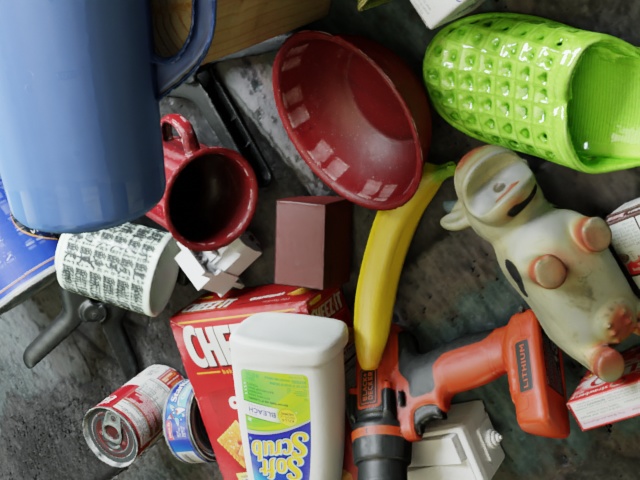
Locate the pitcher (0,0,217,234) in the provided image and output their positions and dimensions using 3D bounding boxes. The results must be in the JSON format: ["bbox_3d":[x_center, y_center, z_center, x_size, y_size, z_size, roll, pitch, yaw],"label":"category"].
[{"bbox_3d":[-0.156,-0.132,0.689,0.149,0.144,0.243,19,124,39],"label":"pitcher"}]

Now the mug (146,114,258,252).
[{"bbox_3d":[-0.117,-0.055,0.938,0.082,0.093,0.117,27,138,51],"label":"mug"}]

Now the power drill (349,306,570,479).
[{"bbox_3d":[0.109,0.141,0.890,0.188,0.057,0.184,-16,60,28],"label":"power drill"}]

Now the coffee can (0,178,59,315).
[{"bbox_3d":[-0.336,-0.005,1.108,0.103,0.102,0.140,-34,91,36],"label":"coffee can"}]

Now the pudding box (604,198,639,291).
[{"bbox_3d":[0.273,0.016,0.786,0.113,0.039,0.090,56,148,-4],"label":"pudding box"}]

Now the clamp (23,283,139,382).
[{"bbox_3d":[-0.243,0.072,1.100,0.120,0.039,0.171,0,114,-18],"label":"clamp"}]

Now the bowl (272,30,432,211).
[{"bbox_3d":[0.036,-0.105,0.859,0.162,0.055,0.162,35,146,28],"label":"bowl"}]

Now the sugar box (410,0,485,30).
[{"bbox_3d":[0.146,-0.220,0.743,0.177,0.093,0.048,-32,92,35],"label":"sugar box"}]

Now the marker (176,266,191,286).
[{"bbox_3d":[-0.129,-0.009,1.037,0.020,0.020,0.121,20,120,22],"label":"marker"}]

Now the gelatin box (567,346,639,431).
[{"bbox_3d":[0.247,0.110,0.838,0.089,0.073,0.030,-27,95,36],"label":"gelatin box"}]

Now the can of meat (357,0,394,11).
[{"bbox_3d":[0.042,-0.226,0.796,0.058,0.101,0.084,-38,87,37],"label":"can of meat"}]

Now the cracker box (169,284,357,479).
[{"bbox_3d":[-0.035,0.152,1.020,0.164,0.072,0.214,-10,105,32],"label":"cracker box"}]

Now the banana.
[{"bbox_3d":[0.061,0.012,0.904,0.037,0.069,0.198,13,110,-15],"label":"banana"}]

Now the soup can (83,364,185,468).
[{"bbox_3d":[-0.185,0.179,1.099,0.069,0.102,0.068,12,116,25],"label":"soup can"}]

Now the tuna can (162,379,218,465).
[{"bbox_3d":[-0.118,0.181,1.072,0.034,0.086,0.086,-10,105,31],"label":"tuna can"}]

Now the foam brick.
[{"bbox_3d":[-0.006,0.001,0.940,0.051,0.052,0.078,7,100,29],"label":"foam brick"}]

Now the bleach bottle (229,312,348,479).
[{"bbox_3d":[-0.018,0.191,0.946,0.103,0.068,0.251,5,113,25],"label":"bleach bottle"}]

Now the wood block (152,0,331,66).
[{"bbox_3d":[-0.071,-0.203,0.806,0.091,0.205,0.090,23,120,19],"label":"wood block"}]

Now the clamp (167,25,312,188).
[{"bbox_3d":[-0.101,-0.163,0.943,0.210,0.036,0.165,37,128,11],"label":"clamp"}]
